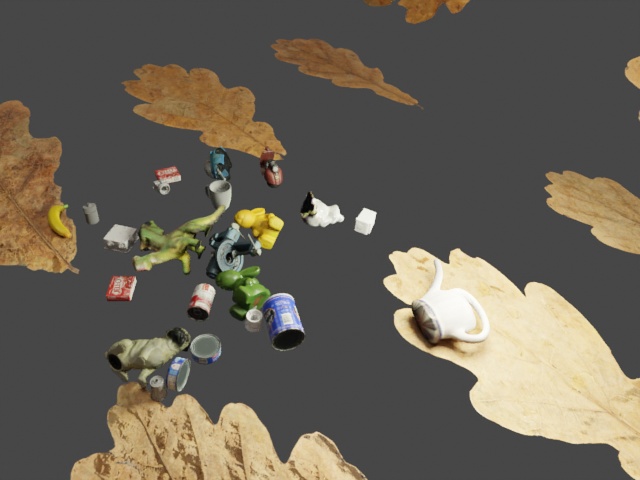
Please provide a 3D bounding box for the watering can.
[{"bbox_3d":[0.395,0.205,1.675,0.225,0.101,0.355,-12,44,-19],"label":"watering can"}]

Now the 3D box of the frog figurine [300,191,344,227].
[{"bbox_3d":[0.006,-0.101,2.008,0.158,0.121,0.140,25,16,-37],"label":"frog figurine"}]

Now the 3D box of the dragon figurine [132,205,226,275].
[{"bbox_3d":[-0.508,-0.020,1.786,0.243,0.119,0.420,17,41,3],"label":"dragon figurine"}]
